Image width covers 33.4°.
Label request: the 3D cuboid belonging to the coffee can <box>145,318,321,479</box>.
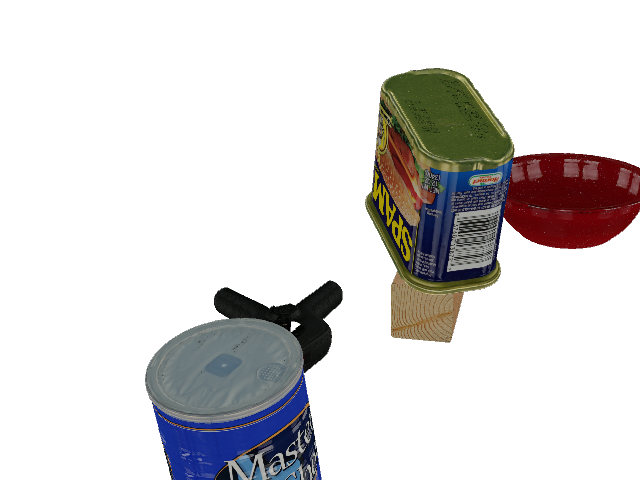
[{"bbox_3d":[-0.054,0.138,0.719,0.103,0.140,0.103,-6,30,3],"label":"coffee can"}]

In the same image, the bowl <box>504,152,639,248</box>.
[{"bbox_3d":[0.238,-0.035,1.031,0.162,0.055,0.162,-2,23,1],"label":"bowl"}]

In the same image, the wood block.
[{"bbox_3d":[0.168,0.067,1.620,0.091,0.090,0.206,4,23,12],"label":"wood block"}]

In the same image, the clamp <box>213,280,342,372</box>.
[{"bbox_3d":[-0.042,0.075,0.944,0.120,0.039,0.171,-6,16,5],"label":"clamp"}]

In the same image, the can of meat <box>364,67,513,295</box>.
[{"bbox_3d":[0.064,-0.035,0.586,0.057,0.084,0.102,-7,39,-13],"label":"can of meat"}]
